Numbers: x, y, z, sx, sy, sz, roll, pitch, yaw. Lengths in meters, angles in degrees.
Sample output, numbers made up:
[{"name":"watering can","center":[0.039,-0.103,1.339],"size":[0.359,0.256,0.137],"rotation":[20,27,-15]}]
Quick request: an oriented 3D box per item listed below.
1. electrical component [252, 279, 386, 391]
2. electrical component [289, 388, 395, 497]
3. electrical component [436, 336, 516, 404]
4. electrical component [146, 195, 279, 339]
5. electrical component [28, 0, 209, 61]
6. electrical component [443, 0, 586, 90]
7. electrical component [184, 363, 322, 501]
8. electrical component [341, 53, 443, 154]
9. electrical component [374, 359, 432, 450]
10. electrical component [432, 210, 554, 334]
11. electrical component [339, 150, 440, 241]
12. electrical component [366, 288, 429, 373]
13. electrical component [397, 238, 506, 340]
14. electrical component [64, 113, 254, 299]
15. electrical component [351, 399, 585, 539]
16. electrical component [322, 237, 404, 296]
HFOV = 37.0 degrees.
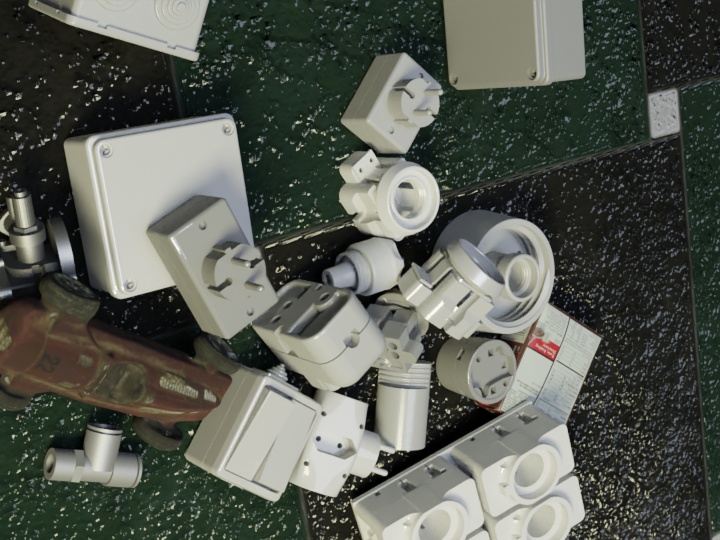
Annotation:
[{"name":"electrical component","center":[-0.029,0.049,0.804],"size":[0.053,0.095,0.059],"rotation":[-47,119,-21]},{"name":"electrical component","center":[-0.010,0.141,0.855],"size":[0.079,0.043,0.077],"rotation":[21,83,-17]},{"name":"electrical component","center":[0.099,0.084,0.929],"size":[0.055,0.047,0.055],"rotation":[-5,99,-35]},{"name":"electrical component","center":[-0.086,0.000,0.698],"size":[0.047,0.076,0.083],"rotation":[-38,117,-25]},{"name":"electrical component","center":[-0.153,-0.174,0.688],"size":[0.100,0.100,0.048],"rotation":[10,103,-36]},{"name":"electrical component","center":[0.123,-0.204,0.872],"size":[0.056,0.109,0.108],"rotation":[-13,103,-36]},{"name":"electrical component","center":[-0.074,0.115,0.802],"size":[0.062,0.061,0.096],"rotation":[33,77,-34]},{"name":"electrical component","center":[0.036,-0.130,0.838],"size":[0.047,0.077,0.065],"rotation":[36,75,-33]},{"name":"electrical component","center":[0.035,0.104,0.889],"size":[0.043,0.043,0.081],"rotation":[2,94,-35]},{"name":"electrical component","center":[0.120,0.004,0.925],"size":[0.108,0.060,0.108],"rotation":[-5,99,-35]},{"name":"electrical component","center":[0.026,-0.057,0.853],"size":[0.058,0.057,0.078],"rotation":[-45,119,-22]},{"name":"electrical component","center":[0.027,0.047,0.867],"size":[0.055,0.066,0.048],"rotation":[-55,143,-40]},{"name":"electrical component","center":[0.077,0.013,0.851],"size":[0.078,0.058,0.057],"rotation":[33,110,-33]},{"name":"electrical component","center":[-0.136,-0.046,0.740],"size":[0.109,0.056,0.108],"rotation":[-16,105,-33]},{"name":"electrical component","center":[0.098,0.205,0.912],"size":[0.186,0.060,0.105],"rotation":[-26,116,-21]},{"name":"electrical component","center":[0.000,0.000,0.851],"size":[0.062,0.043,0.043],"rotation":[-18,106,-31]}]
